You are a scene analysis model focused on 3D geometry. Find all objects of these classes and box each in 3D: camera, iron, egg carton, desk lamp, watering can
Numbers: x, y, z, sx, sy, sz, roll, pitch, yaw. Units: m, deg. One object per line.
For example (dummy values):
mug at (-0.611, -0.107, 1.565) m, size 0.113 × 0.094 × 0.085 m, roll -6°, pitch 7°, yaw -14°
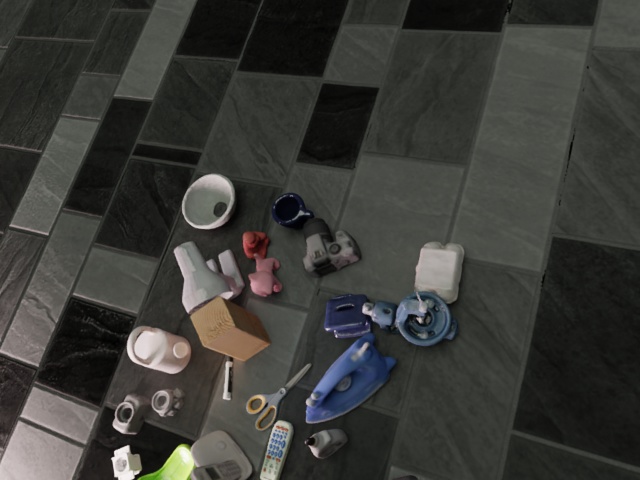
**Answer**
camera at (0.013, 0.005, 1.460) m, size 0.143 × 0.101 × 0.136 m, roll -23°, pitch 64°, yaw 11°
iron at (0.044, 0.324, 1.301) m, size 0.258 × 0.142 × 0.118 m, roll -44°, pitch 62°, yaw 0°
egg carton at (0.280, 0.077, 1.352) m, size 0.107 × 0.069 × 0.150 m, roll 5°, pitch 72°, yaw 22°
desk lamp at (-0.287, 0.100, 1.469) m, size 0.118 × 0.214 × 0.203 m, roll -29°, pitch 63°, yaw 8°
watering can at (-0.414, 0.274, 1.459) m, size 0.172 × 0.194 × 0.101 m, roll -20°, pitch 64°, yaw 12°

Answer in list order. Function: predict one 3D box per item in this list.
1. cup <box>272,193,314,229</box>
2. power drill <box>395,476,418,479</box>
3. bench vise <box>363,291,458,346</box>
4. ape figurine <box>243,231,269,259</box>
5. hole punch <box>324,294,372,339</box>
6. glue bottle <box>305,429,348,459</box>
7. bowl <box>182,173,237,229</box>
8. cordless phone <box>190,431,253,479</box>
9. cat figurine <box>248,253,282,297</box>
cup at (-0.058, -0.065, 1.517) m, size 0.117 × 0.095 × 0.092 m, roll 12°, pitch 74°, yaw 24°
power drill at (0.115, 0.534, 1.155) m, size 0.229 × 0.209 × 0.075 m, roll -31°, pitch 62°, yaw 7°
bench vise at (0.189, 0.173, 1.262) m, size 0.207 × 0.220 × 0.121 m, roll -10°, pitch 67°, yaw 16°
ape figurine at (-0.178, 0.006, 1.535) m, size 0.078 × 0.092 × 0.076 m, roll -40°, pitch 62°, yaw 2°
hole punch at (0.065, 0.178, 1.379) m, size 0.108 × 0.091 × 0.101 m, roll -11°, pitch 66°, yaw 16°
glue bottle at (0.003, 0.443, 1.252) m, size 0.078 × 0.173 × 0.037 m, roll -38°, pitch 62°, yaw 3°
bowl at (-0.302, -0.099, 1.631) m, size 0.167 × 0.075 × 0.167 m, roll -7°, pitch 68°, yaw 18°
cordless phone at (-0.250, 0.510, 1.312) m, size 0.147 × 0.185 × 0.094 m, roll 40°, pitch 87°, yaw 28°
cat figurine at (-0.148, 0.094, 1.475) m, size 0.067 × 0.118 × 0.127 m, roll -19°, pitch 65°, yaw 13°
